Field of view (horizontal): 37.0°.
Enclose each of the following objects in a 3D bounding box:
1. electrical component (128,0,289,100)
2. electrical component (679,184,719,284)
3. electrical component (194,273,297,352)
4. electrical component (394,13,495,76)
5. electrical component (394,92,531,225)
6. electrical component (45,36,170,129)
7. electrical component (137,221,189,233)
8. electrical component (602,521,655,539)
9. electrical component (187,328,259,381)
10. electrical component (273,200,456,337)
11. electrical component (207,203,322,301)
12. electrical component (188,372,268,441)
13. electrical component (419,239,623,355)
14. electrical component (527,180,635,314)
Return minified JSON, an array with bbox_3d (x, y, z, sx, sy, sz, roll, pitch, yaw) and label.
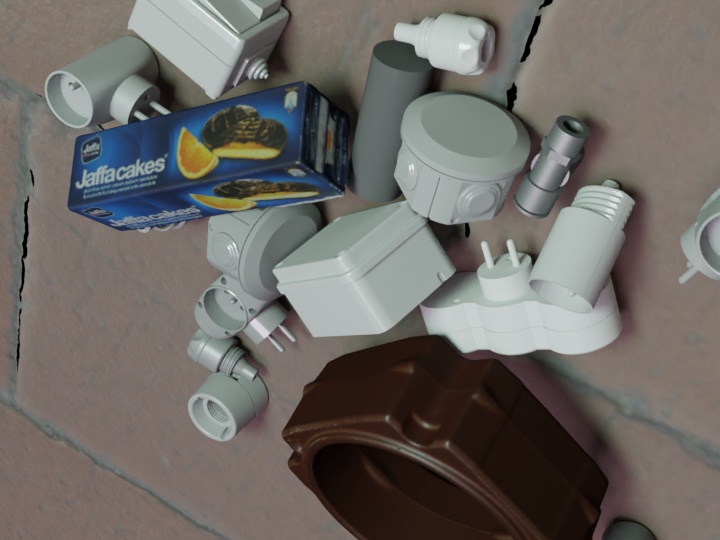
[{"bbox_3d":[-0.095,-0.166,0.720,0.096,0.061,0.061,40,133,4],"label":"electrical component"},{"bbox_3d":[0.209,-0.020,0.609,0.043,0.077,0.079,41,132,3],"label":"electrical component"},{"bbox_3d":[-0.083,0.033,0.857,0.079,0.044,0.077,46,133,-3],"label":"electrical component"},{"bbox_3d":[0.050,-0.141,0.661,0.061,0.035,0.035,18,128,25],"label":"electrical component"},{"bbox_3d":[0.062,-0.070,0.671,0.080,0.080,0.051,29,137,14],"label":"electrical component"},{"bbox_3d":[-0.173,-0.129,0.785,0.079,0.077,0.043,34,132,10],"label":"electrical component"},{"bbox_3d":[-0.151,-0.050,0.832,0.048,0.062,0.048,17,127,23],"label":"electrical component"},{"bbox_3d":[0.194,0.217,0.782,0.040,0.078,0.040,7,116,15],"label":"electrical component"},{"bbox_3d":[-0.113,0.073,0.910,0.061,0.035,0.035,32,132,8],"label":"electrical component"},{"bbox_3d":[0.000,0.000,0.738,0.057,0.078,0.113,57,153,-13],"label":"electrical component"},{"bbox_3d":[-0.070,-0.022,0.787,0.051,0.080,0.080,30,133,31],"label":"electrical component"},{"bbox_3d":[-0.115,0.114,0.929,0.055,0.047,0.055,17,127,23],"label":"electrical component"},{"bbox_3d":[0.101,0.013,0.719,0.138,0.052,0.073,-3,117,34],"label":"electrical component"},{"bbox_3d":[0.139,-0.019,0.660,0.043,0.081,0.043,26,166,7],"label":"electrical component"}]
